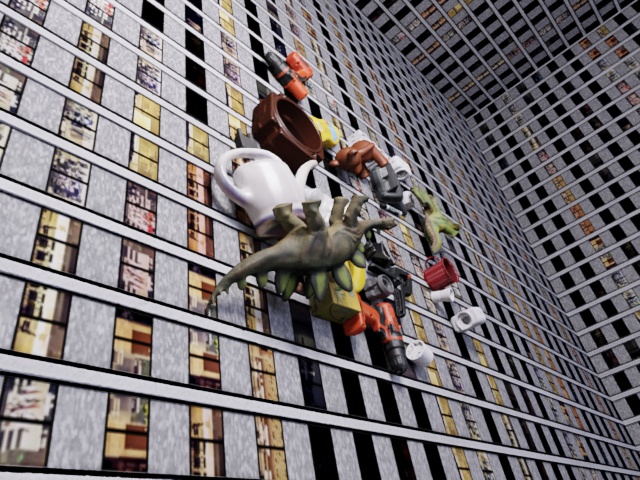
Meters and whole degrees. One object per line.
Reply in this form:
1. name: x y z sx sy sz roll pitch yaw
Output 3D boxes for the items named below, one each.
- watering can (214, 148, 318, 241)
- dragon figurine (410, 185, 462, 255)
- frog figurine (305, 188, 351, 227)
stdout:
1. watering can: -0.083 -0.111 1.161 0.349 0.102 0.227 -6 65 -50
2. dragon figurine: 0.389 -0.085 1.852 0.244 0.121 0.413 55 22 6
3. frog figurine: 0.004 -0.065 1.295 0.159 0.120 0.141 9 50 -6
